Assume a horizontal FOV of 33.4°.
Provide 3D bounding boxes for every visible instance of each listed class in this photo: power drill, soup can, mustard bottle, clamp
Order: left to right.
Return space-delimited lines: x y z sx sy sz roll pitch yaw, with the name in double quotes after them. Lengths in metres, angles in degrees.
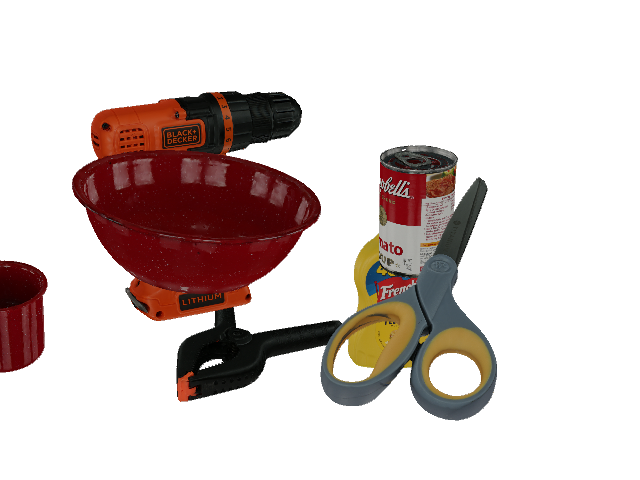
-0.100 -0.034 0.915 0.184 0.188 0.057 -10 21 -24 "power drill"
-0.080 0.115 1.152 0.165 0.036 0.209 13 28 19 "clamp"
0.086 0.052 1.245 0.096 0.192 0.058 1 14 -12 "mustard bottle"
0.086 -0.026 0.947 0.068 0.102 0.068 0 23 0 "soup can"

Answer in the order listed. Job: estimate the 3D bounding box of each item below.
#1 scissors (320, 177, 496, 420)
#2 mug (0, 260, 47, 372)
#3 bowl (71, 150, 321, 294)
0.078 0.030 0.580 0.096 0.016 0.201 24 45 28 "scissors"
-0.322 0.084 1.062 0.093 0.081 0.117 8 30 5 "mug"
-0.083 -0.008 0.702 0.162 0.055 0.162 8 22 -3 "bowl"
